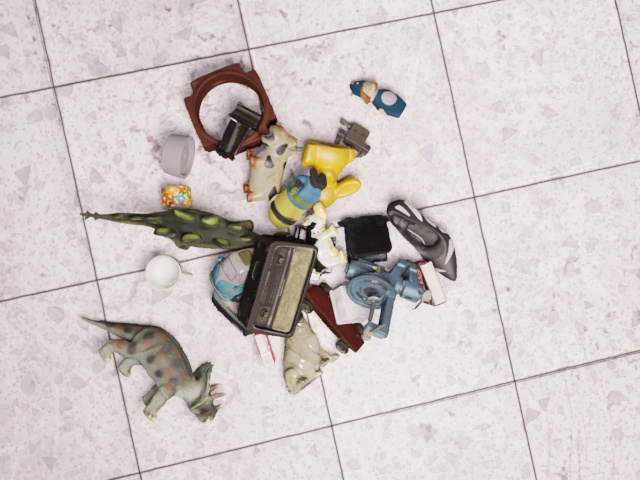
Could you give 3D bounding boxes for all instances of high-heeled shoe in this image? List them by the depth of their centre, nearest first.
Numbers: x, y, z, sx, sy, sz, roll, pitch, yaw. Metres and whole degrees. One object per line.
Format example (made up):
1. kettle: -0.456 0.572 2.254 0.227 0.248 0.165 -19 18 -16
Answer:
1. high-heeled shoe: 0.257 0.005 1.340 0.086 0.145 0.249 -39 79 31

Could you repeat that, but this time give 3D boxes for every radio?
1. radio: -0.101 0.104 1.246 0.131 0.073 0.229 12 96 -34

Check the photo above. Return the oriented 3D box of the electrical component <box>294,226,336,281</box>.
1. electrical component: -0.019 0.036 1.369 0.115 0.058 0.134 8 88 -2

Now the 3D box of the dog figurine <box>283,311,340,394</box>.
1. dog figurine: -0.070 0.271 1.354 0.172 0.121 0.191 -44 73 2

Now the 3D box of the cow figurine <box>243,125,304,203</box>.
1. cow figurine: -0.117 -0.188 1.324 0.127 0.086 0.194 -1 120 -22

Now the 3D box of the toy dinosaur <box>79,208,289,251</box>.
1. toy dinosaur: -0.309 -0.030 1.281 0.472 0.198 0.105 4 86 -5

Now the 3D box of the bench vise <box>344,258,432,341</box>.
1. bench vise: 0.154 0.145 1.277 0.223 0.128 0.241 27 47 -9

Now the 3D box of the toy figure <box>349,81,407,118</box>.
1. toy figure: 0.148 -0.370 1.386 0.154 0.057 0.064 28 49 -1

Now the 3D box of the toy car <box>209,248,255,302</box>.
1. toy car: -0.181 0.071 1.287 0.162 0.102 0.109 -22 65 -20

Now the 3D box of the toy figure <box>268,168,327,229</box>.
1. toy figure: -0.058 -0.097 1.295 0.082 0.089 0.180 38 131 -22

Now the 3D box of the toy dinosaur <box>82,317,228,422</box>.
1. toy dinosaur: -0.395 0.293 1.317 0.192 0.131 0.405 -38 87 -16

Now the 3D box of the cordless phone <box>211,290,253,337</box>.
1. cordless phone: -0.164 0.136 1.345 0.147 0.088 0.184 41 70 13

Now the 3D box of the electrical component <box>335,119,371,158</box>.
1. electrical component: 0.086 -0.257 1.387 0.102 0.045 0.078 25 59 -6

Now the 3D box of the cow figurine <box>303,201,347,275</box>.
1. cow figurine: -0.003 -0.005 1.311 0.098 0.068 0.167 -21 88 6

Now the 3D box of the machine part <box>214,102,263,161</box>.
1. machine part: -0.197 -0.255 1.286 0.084 0.039 0.139 31 86 -8

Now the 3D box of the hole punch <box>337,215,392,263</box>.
1. hole punch: 0.120 0.002 1.373 0.142 0.092 0.116 -7 63 -1

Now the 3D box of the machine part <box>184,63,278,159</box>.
1. machine part: -0.223 -0.321 1.345 0.201 0.087 0.201 -23 91 -5

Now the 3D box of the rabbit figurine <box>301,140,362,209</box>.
1. rabbit figurine: 0.019 -0.158 1.361 0.162 0.122 0.173 10 103 -13

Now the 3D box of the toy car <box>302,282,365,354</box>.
1. toy car: 0.033 0.200 1.365 0.202 0.053 0.089 49 53 -3
